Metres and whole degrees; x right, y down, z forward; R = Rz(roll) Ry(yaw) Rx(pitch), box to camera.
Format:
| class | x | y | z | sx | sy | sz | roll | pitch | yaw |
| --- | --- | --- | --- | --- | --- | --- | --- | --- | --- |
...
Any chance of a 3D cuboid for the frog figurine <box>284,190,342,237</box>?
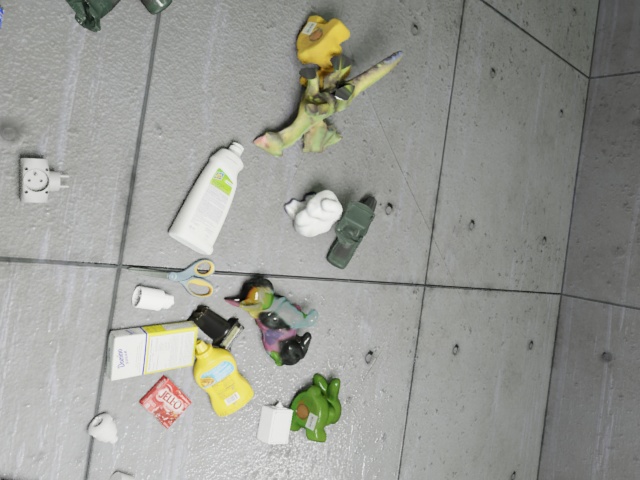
| class | x | y | z | sx | sy | sz | roll | pitch | yaw |
| --- | --- | --- | --- | --- | --- | --- | --- | --- | --- |
| frog figurine | 0.004 | -0.064 | 1.275 | 0.138 | 0.160 | 0.122 | -2 | 98 | -40 |

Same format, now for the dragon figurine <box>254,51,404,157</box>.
| class | x | y | z | sx | sy | sz | roll | pitch | yaw |
| --- | --- | --- | --- | --- | --- | --- | --- | --- | --- |
| dragon figurine | 0.027 | -0.315 | 1.270 | 0.414 | 0.237 | 0.124 | -26 | 68 | -22 |
